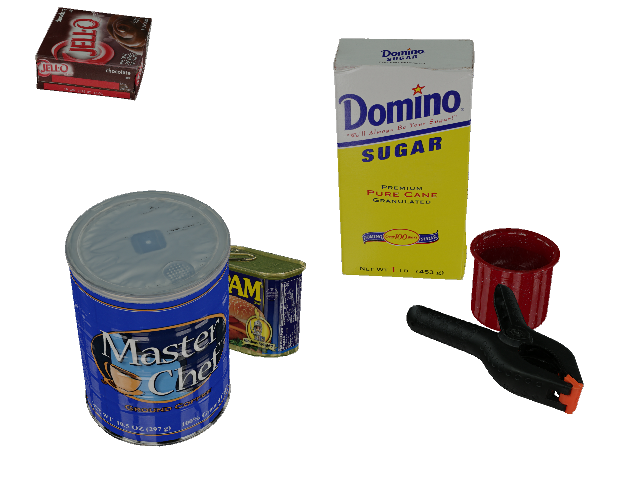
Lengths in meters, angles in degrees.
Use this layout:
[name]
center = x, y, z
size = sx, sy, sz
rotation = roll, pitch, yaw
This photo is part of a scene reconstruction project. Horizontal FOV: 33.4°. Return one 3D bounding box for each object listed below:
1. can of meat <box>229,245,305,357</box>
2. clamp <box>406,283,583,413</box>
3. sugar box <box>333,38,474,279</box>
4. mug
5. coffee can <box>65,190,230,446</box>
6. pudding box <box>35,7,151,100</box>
[can of meat]
center = -0.065, 0.057, 0.995
size = 0.102, 0.084, 0.057
rotation = 13, 18, 34
[clamp]
center = 0.173, 0.091, 0.951
size = 0.120, 0.039, 0.172
rotation = -24, 43, -35
[sugar box]
center = 0.059, -0.054, 0.749
size = 0.093, 0.176, 0.048
rotation = 2, 39, 8
[mug]
center = 0.200, 0.038, 1.142
size = 0.093, 0.081, 0.117
rotation = -5, 30, -9
[coffee can]
center = -0.111, 0.053, 0.711
size = 0.103, 0.140, 0.103
rotation = 2, 40, -2
[pudding box]
center = -0.206, -0.173, 0.980
size = 0.090, 0.039, 0.113
rotation = 7, 32, -6
